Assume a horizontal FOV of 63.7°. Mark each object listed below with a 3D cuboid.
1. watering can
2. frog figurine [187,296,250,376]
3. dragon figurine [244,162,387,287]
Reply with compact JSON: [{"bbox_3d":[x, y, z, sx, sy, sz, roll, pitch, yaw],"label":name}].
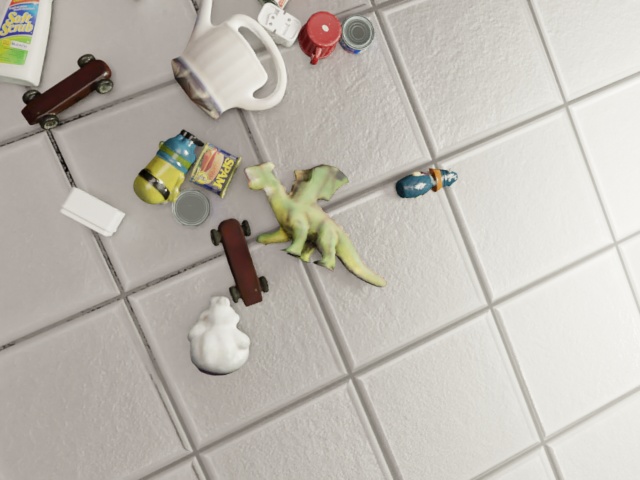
[{"bbox_3d":[-0.228,-0.418,1.125,0.225,0.104,0.345,-39,100,-7],"label":"watering can"},{"bbox_3d":[-0.218,0.210,1.135,0.137,0.123,0.158,15,101,8],"label":"frog figurine"},{"bbox_3d":[0.004,-0.060,1.189,0.408,0.122,0.245,21,79,-19],"label":"dragon figurine"}]
